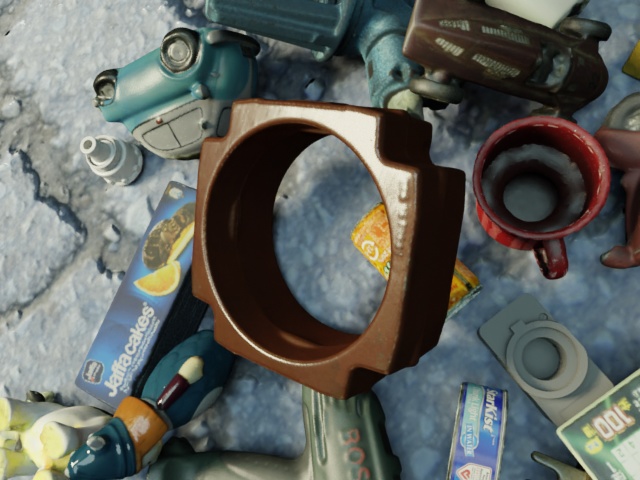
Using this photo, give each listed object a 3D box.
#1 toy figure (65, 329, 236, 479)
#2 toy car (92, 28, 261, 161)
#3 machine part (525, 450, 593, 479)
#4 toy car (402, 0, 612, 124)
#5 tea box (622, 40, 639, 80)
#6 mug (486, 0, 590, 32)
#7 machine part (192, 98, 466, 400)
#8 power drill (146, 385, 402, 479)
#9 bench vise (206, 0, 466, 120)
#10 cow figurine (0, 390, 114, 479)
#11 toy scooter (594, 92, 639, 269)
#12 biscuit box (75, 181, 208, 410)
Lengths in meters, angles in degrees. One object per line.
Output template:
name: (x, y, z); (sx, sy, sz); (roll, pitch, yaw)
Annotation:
toy figure: (-0.129, 0.135, 0.432); (0.058, 0.064, 0.154); (21, 43, 22)
toy car: (-0.126, -0.126, 0.505); (0.162, 0.109, 0.103); (-18, 92, 19)
machine part: (0.259, 0.202, 0.352); (0.243, 0.079, 0.079); (19, 84, 18)
toy car: (0.148, -0.134, 0.399); (0.053, 0.202, 0.089); (41, 121, 49)
tea box: (0.330, -0.133, 0.394); (0.170, 0.098, 0.068); (35, 88, 19)
mug: (0.171, -0.220, 0.463); (0.109, 0.081, 0.107); (-44, 80, 8)
machine part: (-0.001, -0.001, 0.411); (0.201, 0.087, 0.201); (14, 102, 35)
power drill: (-0.029, 0.220, 0.405); (0.207, 0.086, 0.232); (-12, 65, 18)
bench vise: (0.006, -0.184, 0.451); (0.241, 0.129, 0.223); (6, 70, -18)
cow figurine: (-0.241, 0.173, 0.483); (0.168, 0.098, 0.068); (5, 85, 34)
toy scooter: (0.284, -0.022, 0.395); (0.184, 0.075, 0.135); (26, 85, 21)
biscuit box: (-0.142, 0.051, 0.490); (0.059, 0.062, 0.202); (22, 84, 19)
